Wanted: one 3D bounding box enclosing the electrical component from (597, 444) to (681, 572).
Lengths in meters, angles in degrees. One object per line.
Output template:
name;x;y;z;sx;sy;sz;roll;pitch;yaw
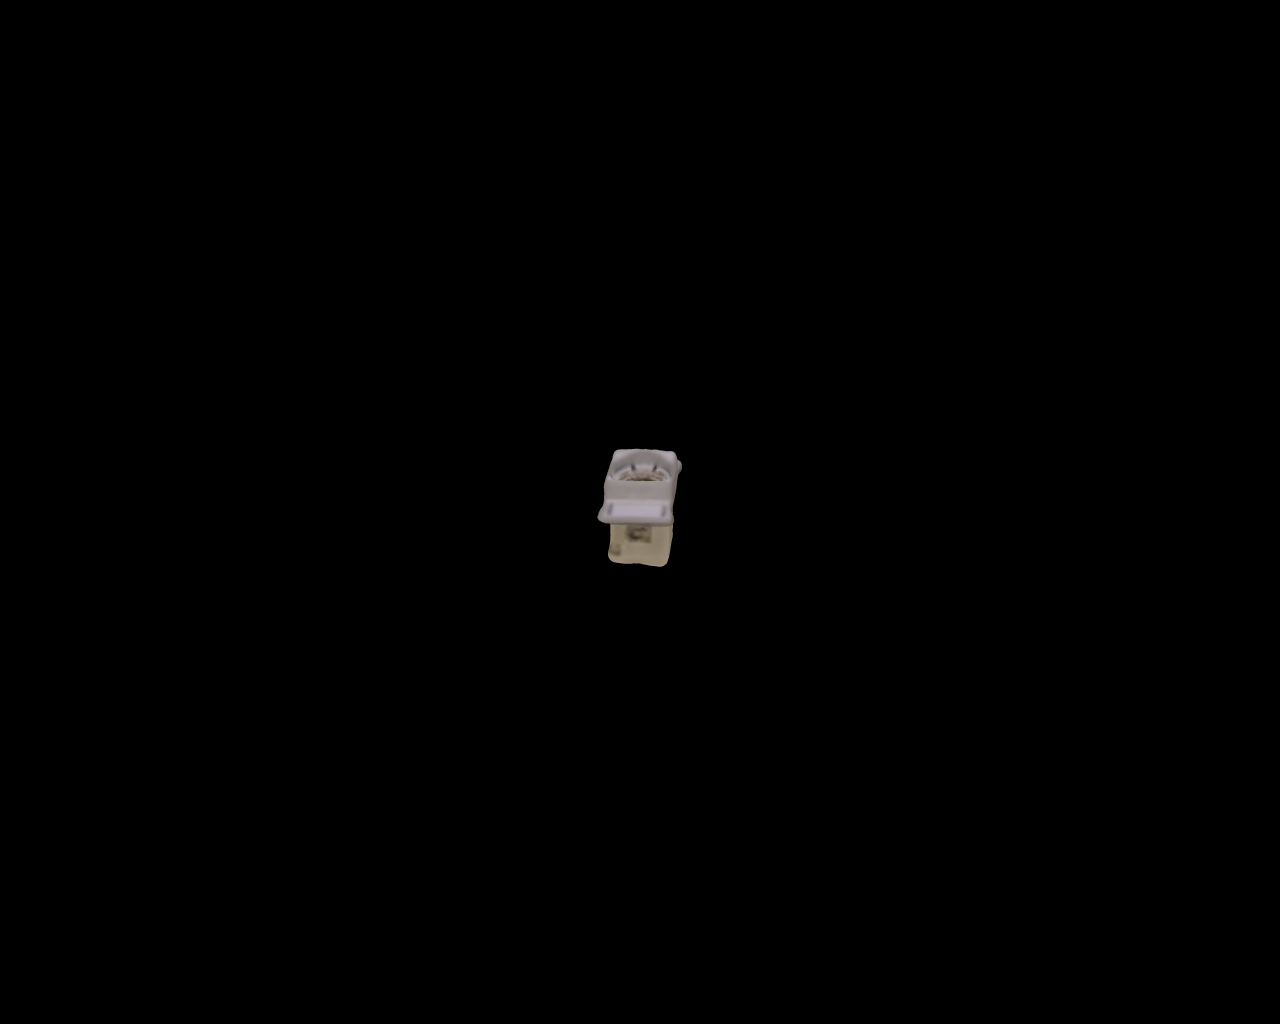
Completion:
electrical component;0.001;-0.003;0.650;0.042;0.063;0.081;4;30;7
